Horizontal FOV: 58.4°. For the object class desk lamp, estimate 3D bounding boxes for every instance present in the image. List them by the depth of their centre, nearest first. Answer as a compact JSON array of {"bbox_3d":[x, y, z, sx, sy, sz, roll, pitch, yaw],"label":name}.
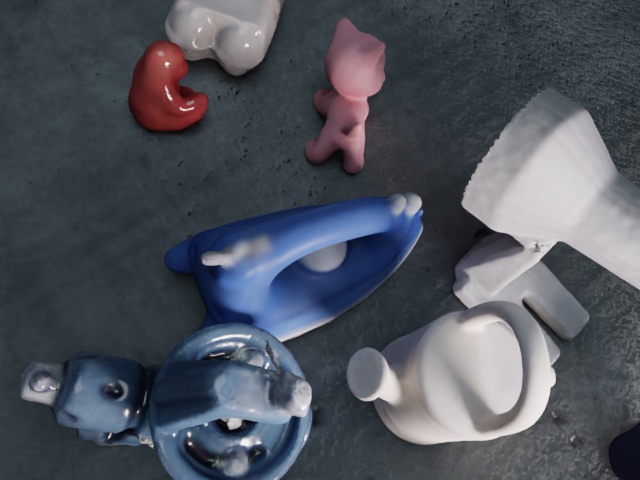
[{"bbox_3d":[0.206,-0.001,0.509,0.118,0.213,0.203,-40,83,-24],"label":"desk lamp"}]

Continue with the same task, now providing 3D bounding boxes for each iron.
[{"bbox_3d":[0.005,0.002,0.495,0.259,0.141,0.118,-20,76,-21],"label":"iron"}]

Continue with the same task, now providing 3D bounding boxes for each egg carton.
[{"bbox_3d":[-0.095,-0.249,0.603,0.107,0.069,0.150,15,67,-9],"label":"egg carton"}]

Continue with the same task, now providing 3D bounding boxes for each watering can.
[{"bbox_3d":[0.109,0.110,0.453,0.173,0.194,0.101,-19,75,-20],"label":"watering can"}]

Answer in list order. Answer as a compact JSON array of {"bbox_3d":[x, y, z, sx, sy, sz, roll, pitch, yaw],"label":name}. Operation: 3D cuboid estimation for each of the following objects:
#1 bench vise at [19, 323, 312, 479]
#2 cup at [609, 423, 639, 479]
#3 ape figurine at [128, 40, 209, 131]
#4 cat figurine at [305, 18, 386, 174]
[{"bbox_3d":[-0.092,0.118,0.383,0.208,0.219,0.121,-6,71,-17],"label":"bench vise"},{"bbox_3d":[0.322,0.214,0.523,0.092,0.095,0.117,-20,76,-20],"label":"cup"},{"bbox_3d":[-0.146,-0.150,0.540,0.076,0.092,0.078,-28,79,-22],"label":"ape figurine"},{"bbox_3d":[0.032,-0.149,0.572,0.067,0.117,0.128,9,68,-11],"label":"cat figurine"}]
